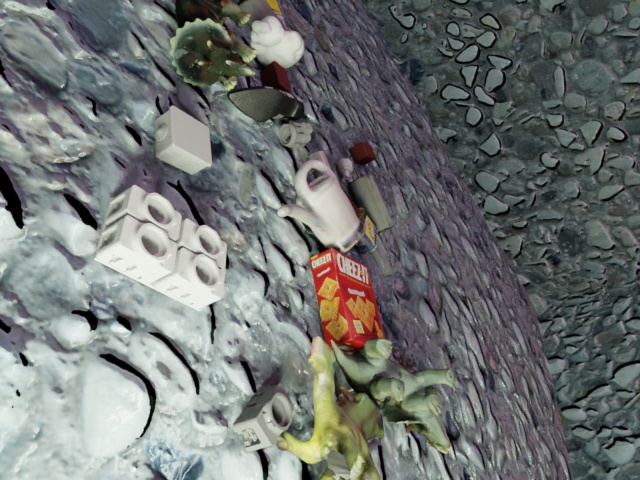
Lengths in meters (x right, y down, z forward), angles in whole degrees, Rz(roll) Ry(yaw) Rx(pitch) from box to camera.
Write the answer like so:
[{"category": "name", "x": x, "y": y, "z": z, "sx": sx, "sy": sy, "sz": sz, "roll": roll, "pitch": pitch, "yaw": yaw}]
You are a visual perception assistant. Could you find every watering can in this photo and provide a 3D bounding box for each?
[{"category": "watering can", "x": 0.004, "y": -0.059, "z": 1.173, "sx": 0.103, "sy": 0.222, "sz": 0.354, "roll": -26, "pitch": 17, "yaw": 25}]

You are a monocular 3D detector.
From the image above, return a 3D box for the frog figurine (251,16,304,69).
[{"category": "frog figurine", "x": -0.113, "y": -0.506, "z": 1.325, "sx": 0.137, "sy": 0.122, "sz": 0.160, "roll": 2, "pitch": 7, "yaw": 5}]

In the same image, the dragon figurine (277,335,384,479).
[{"category": "dragon figurine", "x": 0.068, "y": 0.359, "z": 0.879, "sx": 0.121, "sy": 0.409, "sz": 0.246, "roll": -26, "pitch": 3, "yaw": 30}]
